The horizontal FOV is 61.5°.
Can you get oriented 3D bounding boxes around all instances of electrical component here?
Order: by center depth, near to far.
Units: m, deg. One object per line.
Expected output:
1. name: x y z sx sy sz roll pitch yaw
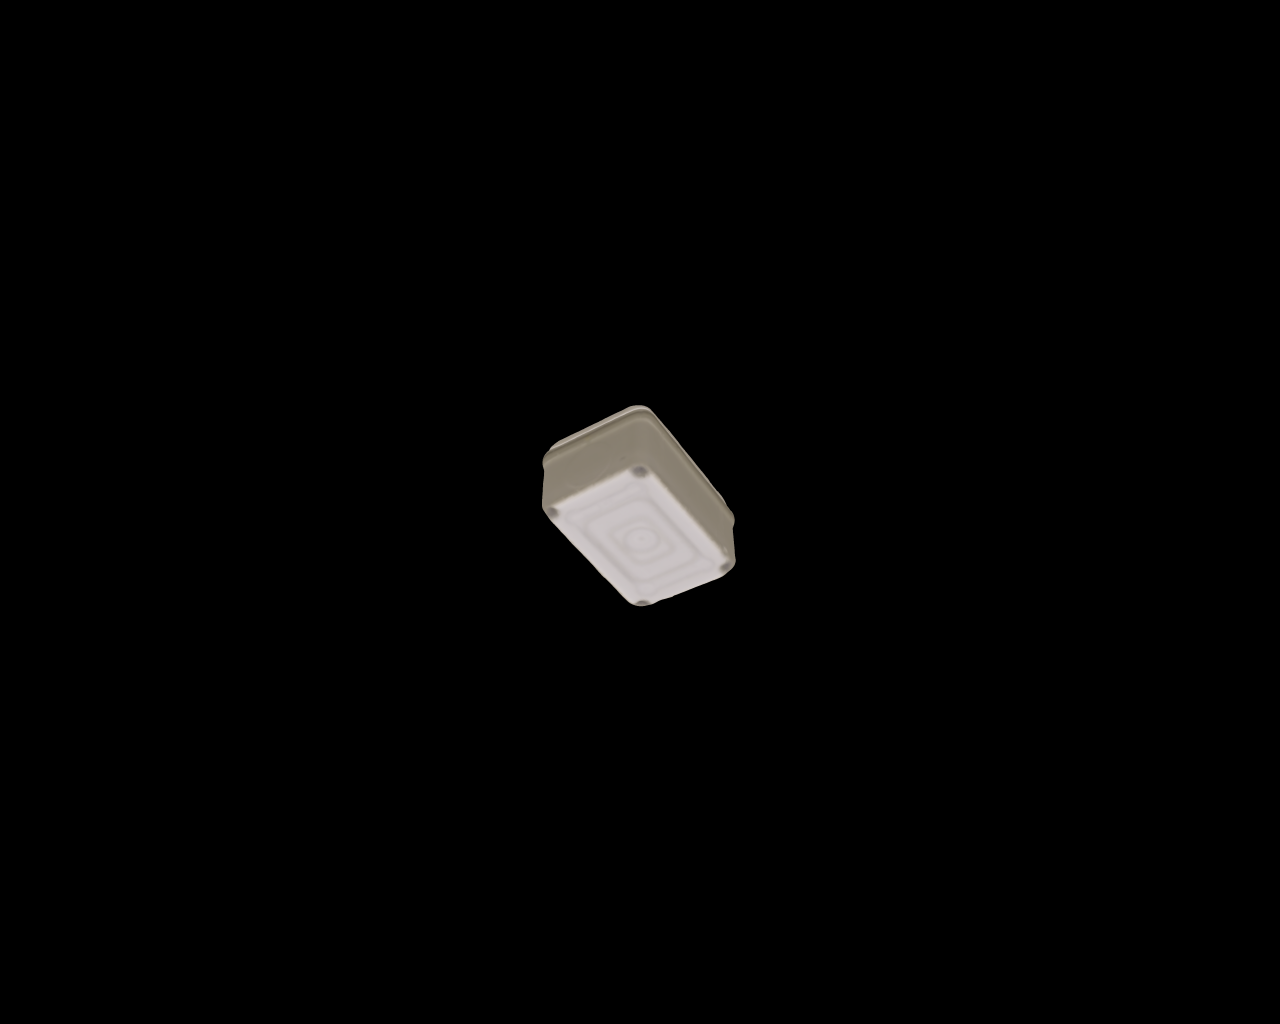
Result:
1. electrical component: 0.001 -0.003 0.650 0.078 0.057 0.113 -24 -50 22
